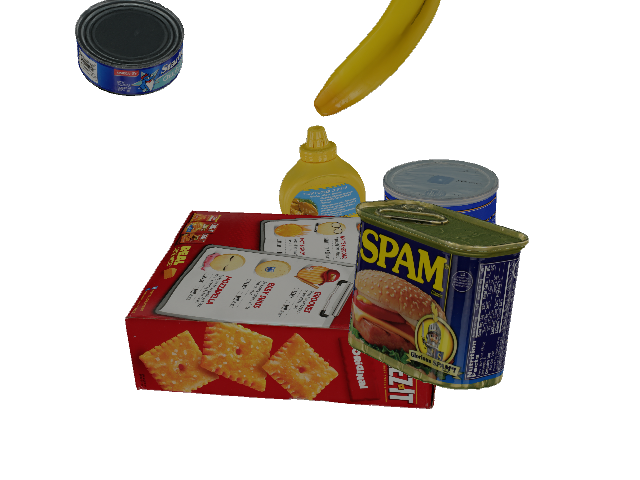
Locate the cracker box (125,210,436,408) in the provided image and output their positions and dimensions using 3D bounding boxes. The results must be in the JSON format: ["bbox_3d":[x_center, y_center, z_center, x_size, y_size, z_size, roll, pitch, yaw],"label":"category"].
[{"bbox_3d":[-0.015,0.047,0.791,0.214,0.072,0.164,3,29,10],"label":"cracker box"}]

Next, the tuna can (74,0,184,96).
[{"bbox_3d":[-0.153,-0.156,0.860,0.086,0.086,0.034,0,-40,-9],"label":"tuna can"}]

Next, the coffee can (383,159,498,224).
[{"bbox_3d":[0.109,0.008,0.978,0.103,0.140,0.103,-1,24,0],"label":"coffee can"}]

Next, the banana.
[{"bbox_3d":[0.057,-0.173,0.860,0.070,0.197,0.037,-13,-50,42],"label":"banana"}]

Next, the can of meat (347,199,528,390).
[{"bbox_3d":[0.062,0.029,0.604,0.057,0.084,0.102,-7,19,-38],"label":"can of meat"}]

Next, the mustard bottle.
[{"bbox_3d":[0.003,-0.035,1.193,0.096,0.192,0.058,-9,25,-8],"label":"mustard bottle"}]
